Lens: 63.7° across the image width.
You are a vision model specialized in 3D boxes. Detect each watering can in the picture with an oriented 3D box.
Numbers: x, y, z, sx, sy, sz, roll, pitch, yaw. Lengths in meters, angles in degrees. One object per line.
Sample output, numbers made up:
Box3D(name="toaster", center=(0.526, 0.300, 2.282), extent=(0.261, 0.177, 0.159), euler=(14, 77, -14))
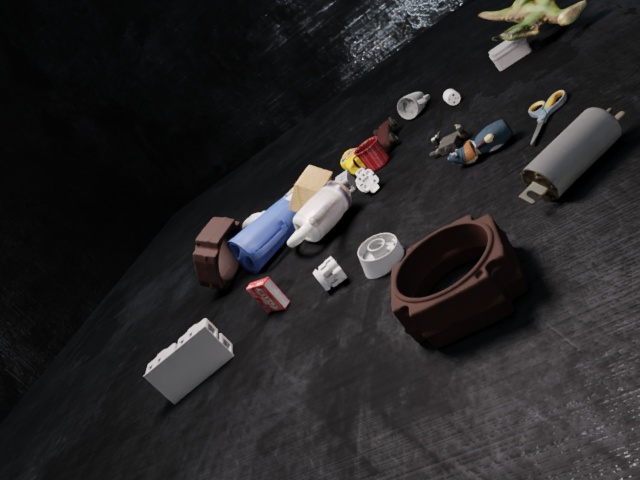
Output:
Box3D(name="watering can", center=(0.004, -0.072, 1.427), extent=(0.104, 0.227, 0.344), euler=(44, -18, -4))

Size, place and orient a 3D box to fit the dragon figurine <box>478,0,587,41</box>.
Box3D(name="dragon figurine", center=(0.609, -0.671, 1.561), extent=(0.246, 0.120, 0.411), euler=(-40, 30, -29))

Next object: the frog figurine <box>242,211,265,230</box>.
Box3D(name="frog figurine", center=(-0.192, -0.064, 1.789), extent=(0.122, 0.162, 0.135), euler=(28, -28, -2))
